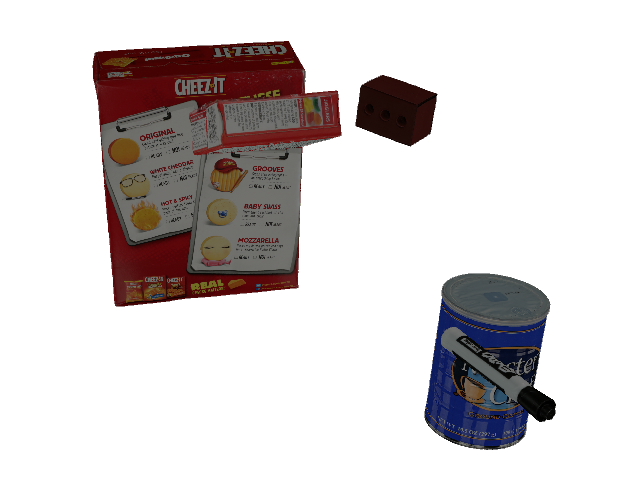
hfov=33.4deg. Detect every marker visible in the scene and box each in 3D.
[{"bbox_3d":[0.133,0.100,0.801,0.020,0.020,0.121,0,23,-33],"label":"marker"}]

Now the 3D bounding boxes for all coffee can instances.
[{"bbox_3d":[0.160,0.116,1.038,0.103,0.140,0.103,5,22,-2],"label":"coffee can"}]

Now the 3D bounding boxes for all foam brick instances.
[{"bbox_3d":[0.087,-0.151,1.234,0.078,0.053,0.051,23,34,26],"label":"foam brick"}]

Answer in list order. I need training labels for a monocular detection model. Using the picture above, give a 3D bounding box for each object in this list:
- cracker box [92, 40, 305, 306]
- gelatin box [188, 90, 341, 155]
[{"bbox_3d":[-0.100,-0.055,0.898,0.164,0.214,0.072,-5,33,-11],"label":"cracker box"},{"bbox_3d":[-0.036,-0.071,0.648,0.073,0.030,0.089,-6,3,-17],"label":"gelatin box"}]
